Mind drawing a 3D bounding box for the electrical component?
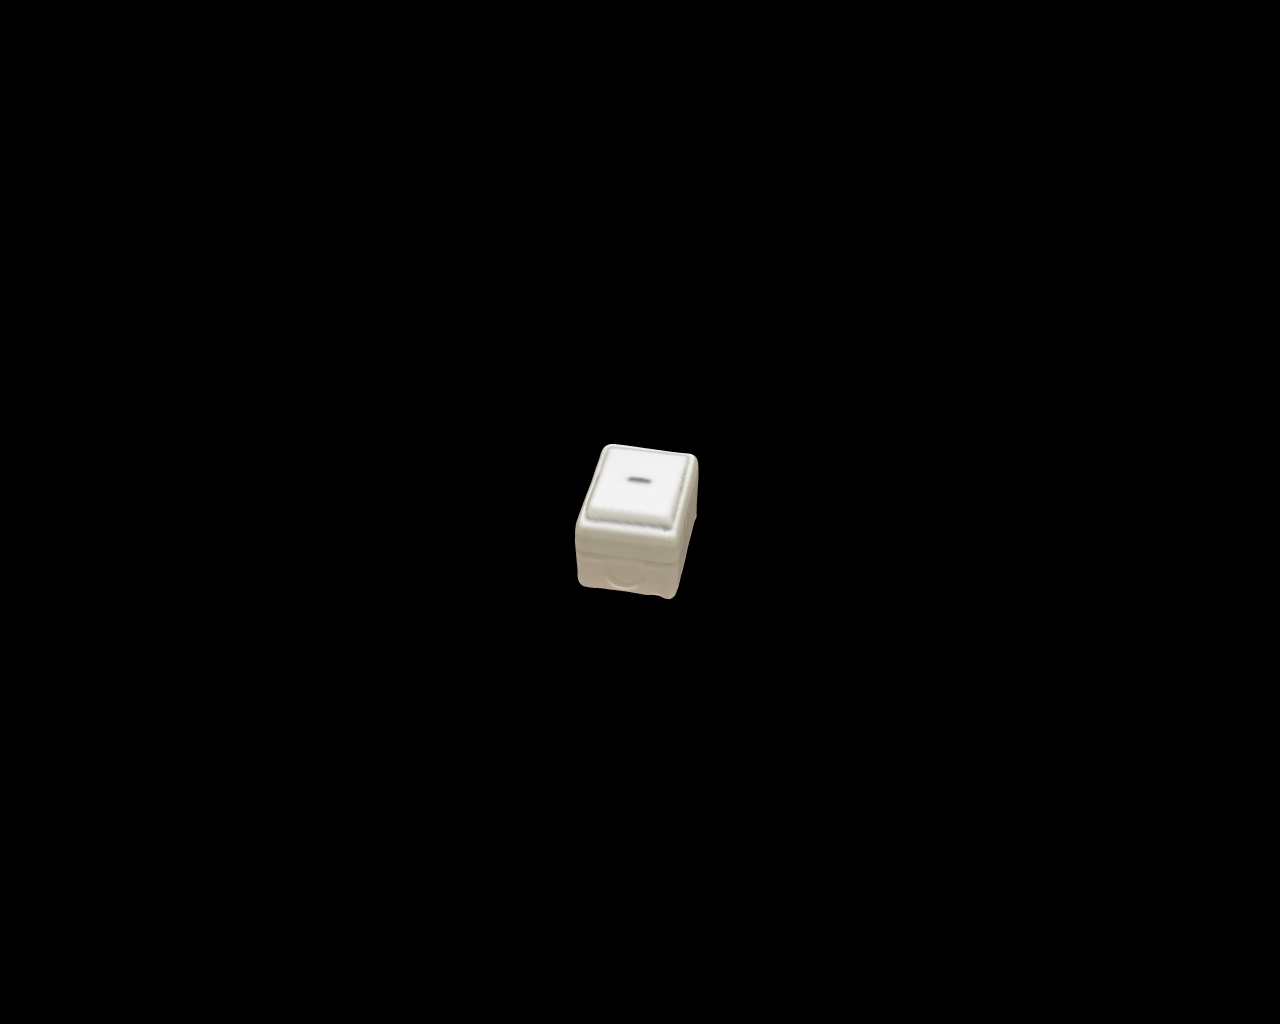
[{"bbox_3d":[0.001,-0.003,0.650,0.062,0.061,0.096,8,44,9],"label":"electrical component"}]
